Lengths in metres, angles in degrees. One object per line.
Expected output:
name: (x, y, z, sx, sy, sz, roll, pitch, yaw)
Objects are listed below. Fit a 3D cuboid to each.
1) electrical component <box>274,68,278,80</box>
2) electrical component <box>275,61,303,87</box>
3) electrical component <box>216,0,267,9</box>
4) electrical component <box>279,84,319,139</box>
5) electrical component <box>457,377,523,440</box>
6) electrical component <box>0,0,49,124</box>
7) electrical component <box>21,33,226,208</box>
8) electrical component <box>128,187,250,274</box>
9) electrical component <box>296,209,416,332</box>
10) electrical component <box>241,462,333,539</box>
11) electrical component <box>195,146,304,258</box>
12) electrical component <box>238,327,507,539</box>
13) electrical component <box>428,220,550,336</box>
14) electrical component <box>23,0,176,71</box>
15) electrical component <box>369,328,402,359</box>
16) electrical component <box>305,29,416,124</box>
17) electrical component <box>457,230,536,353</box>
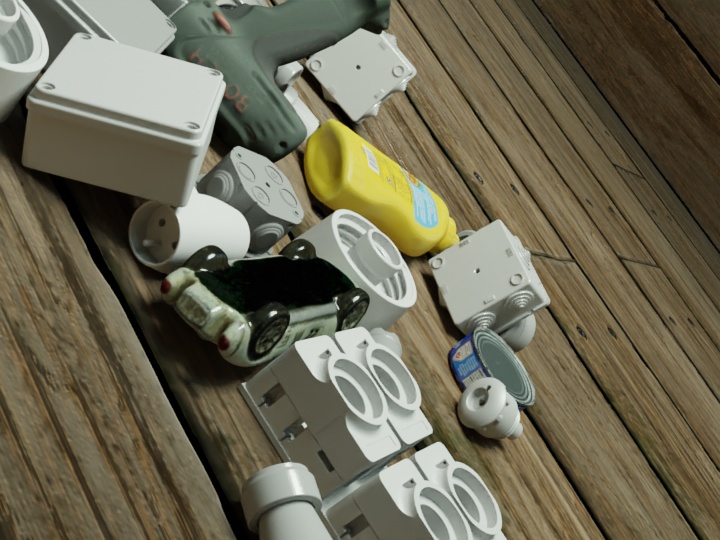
electrical component: (-0.102, -0.173, 0.973, 0.043, 0.043, 0.081, 44, 23, -15)
electrical component: (-0.085, -0.198, 1.050, 0.046, 0.040, 0.040, 44, 23, -1)
electrical component: (-0.122, -0.217, 0.966, 0.042, 0.081, 0.064, 46, -5, -14)
electrical component: (-0.066, -0.144, 1.002, 0.046, 0.040, 0.040, 47, 22, -23)
electrical component: (0.117, 0.125, 0.926, 0.062, 0.048, 0.048, 42, 23, -37)
electrical component: (-0.241, -0.147, 0.653, 0.108, 0.060, 0.108, 40, 25, -23)
electrical component: (-0.151, -0.099, 0.701, 0.109, 0.056, 0.108, 15, 31, -7)
electrical component: (-0.123, -0.037, 0.726, 0.079, 0.044, 0.077, 58, 24, 17)
electrical component: (0.000, 0.000, 0.876, 0.108, 0.060, 0.108, 40, 25, -23)
electrical component: (-0.040, 0.143, 0.604, 0.045, 0.045, 0.055, 25, 33, -46)
electrical component: (-0.086, -0.048, 0.803, 0.080, 0.051, 0.080, 40, 25, -23)
electrical component: (0.016, 0.130, 0.708, 0.186, 0.060, 0.105, 56, 23, 13)
electrical component: (0.122, 0.011, 1.039, 0.048, 0.100, 0.099, 43, 20, -50)
electrical component: (-0.201, -0.182, 0.787, 0.109, 0.056, 0.108, 44, 24, -15)
electrical component: (0.013, 0.073, 0.824, 0.035, 0.035, 0.061, 43, 26, -17)
electrical component: (0.000, -0.218, 1.162, 0.099, 0.100, 0.048, 49, 10, -4)
electrical component: (0.141, 0.027, 1.107, 0.074, 0.052, 0.138, 26, 33, -44)
